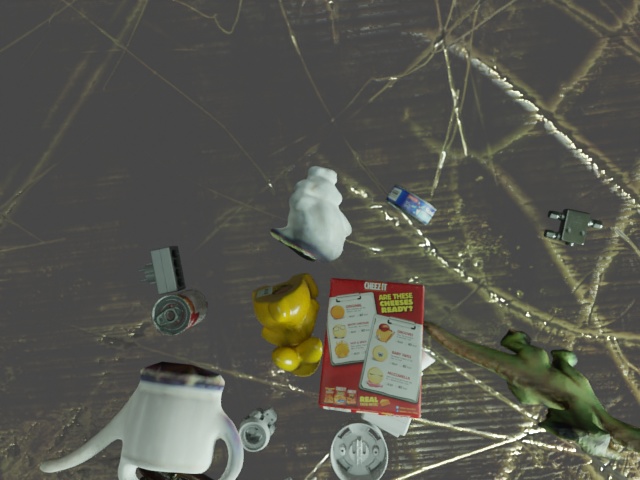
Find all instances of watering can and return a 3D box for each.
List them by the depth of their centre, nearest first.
[{"bbox_3d":[-0.299,0.325,0.895,0.348,0.102,0.228,6,72,5],"label":"watering can"}]

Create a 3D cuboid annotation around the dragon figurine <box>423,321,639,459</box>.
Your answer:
[{"bbox_3d":[0.358,0.242,0.806,0.410,0.244,0.121,20,97,3],"label":"dragon figurine"}]

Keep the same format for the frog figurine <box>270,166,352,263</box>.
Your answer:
[{"bbox_3d":[0.003,-0.046,0.905,0.136,0.123,0.160,34,82,-28],"label":"frog figurine"}]
